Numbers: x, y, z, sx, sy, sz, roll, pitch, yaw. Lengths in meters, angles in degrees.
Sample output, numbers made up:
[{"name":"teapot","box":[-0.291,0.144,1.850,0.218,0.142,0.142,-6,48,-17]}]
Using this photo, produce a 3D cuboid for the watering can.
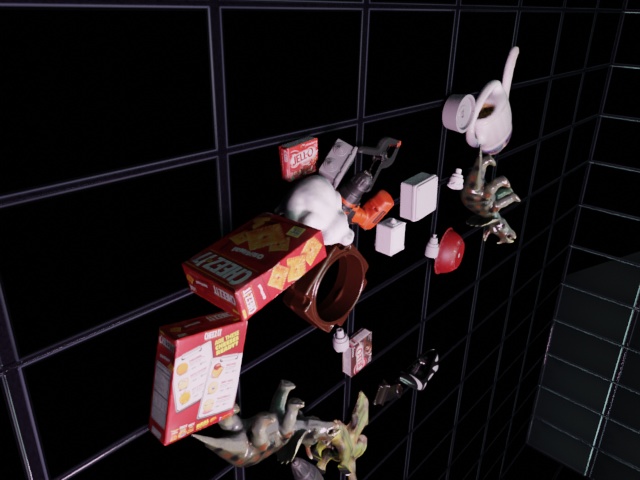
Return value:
[{"name":"watering can","box":[0.554,-0.416,1.612,0.352,0.105,0.220,-56,141,-16]}]

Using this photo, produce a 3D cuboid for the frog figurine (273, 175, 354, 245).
[{"name":"frog figurine","box":[0.003,-0.053,1.053,0.139,0.161,0.120,-30,153,-52]}]

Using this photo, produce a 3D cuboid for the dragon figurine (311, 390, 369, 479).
[{"name":"dragon figurine","box":[0.072,0.544,1.491,0.248,0.122,0.401,-57,146,-43]}]
